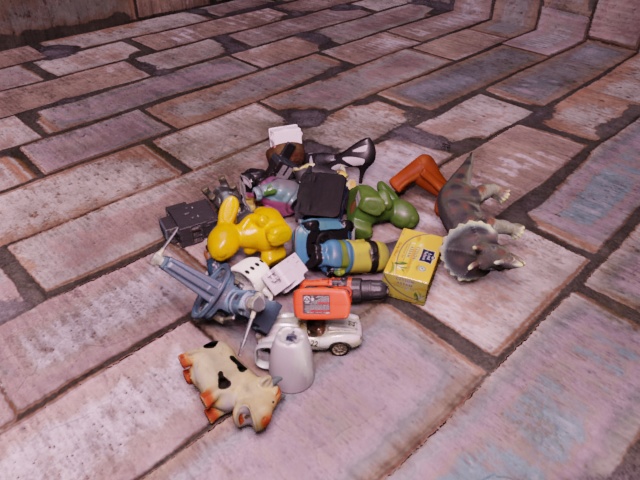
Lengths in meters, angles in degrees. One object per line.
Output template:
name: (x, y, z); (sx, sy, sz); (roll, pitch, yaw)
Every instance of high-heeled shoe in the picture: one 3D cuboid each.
high-heeled shoe: (0.040, -0.244, 1.491); (0.249, 0.145, 0.086); (22, 41, 24)

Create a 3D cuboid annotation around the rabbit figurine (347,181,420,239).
rabbit figurine: (0.155, -0.069, 1.315); (0.170, 0.121, 0.159); (12, 27, -15)

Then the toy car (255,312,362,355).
toy car: (-0.021, 0.174, 1.013); (0.202, 0.056, 0.073); (0, 37, 0)

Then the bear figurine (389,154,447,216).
bear figurine: (0.290, -0.117, 1.363); (0.196, 0.132, 0.120); (52, 21, 2)

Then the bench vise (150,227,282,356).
bench vise: (-0.197, 0.092, 0.978); (0.129, 0.240, 0.224); (-58, 21, -8)

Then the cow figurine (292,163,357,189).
cow figurine: (0.014, -0.164, 1.423); (0.167, 0.098, 0.068); (-2, 38, 6)

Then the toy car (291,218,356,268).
toy car: (-0.002, -0.004, 1.215); (0.162, 0.109, 0.103); (-12, 17, -29)

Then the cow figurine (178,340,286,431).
cow figurine: (-0.143, 0.244, 0.905); (0.127, 0.085, 0.195); (-28, 44, -23)

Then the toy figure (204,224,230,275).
toy figure: (-0.232, 0.024, 1.214); (0.064, 0.057, 0.154); (-32, 34, 21)

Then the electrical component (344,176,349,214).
electrical component: (0.064, -0.113, 1.362); (0.045, 0.102, 0.078); (-10, 48, 33)

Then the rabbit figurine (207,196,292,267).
rabbit figurine: (-0.167, -0.017, 1.168); (0.173, 0.121, 0.162); (-20, 69, -25)

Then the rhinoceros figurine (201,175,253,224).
rhinoceros figurine: (-0.220, -0.083, 1.315); (0.073, 0.111, 0.191); (-34, 41, -14)

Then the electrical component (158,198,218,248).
electrical component: (-0.316, -0.041, 1.298); (0.134, 0.058, 0.115); (-20, 39, -25)

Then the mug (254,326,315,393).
mug: (-0.061, 0.199, 0.939); (0.110, 0.107, 0.081); (13, 38, 13)

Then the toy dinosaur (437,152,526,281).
toy dinosaur: (0.327, -0.059, 1.192); (0.192, 0.131, 0.405); (8, 45, -24)

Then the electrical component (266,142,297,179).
electrical component: (-0.097, -0.200, 1.443); (0.074, 0.119, 0.048); (23, 21, -44)

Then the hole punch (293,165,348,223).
hole punch: (0.007, -0.096, 1.274); (0.116, 0.092, 0.142); (9, 80, 15)

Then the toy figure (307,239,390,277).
toy figure: (0.064, 0.038, 1.148); (0.180, 0.082, 0.089); (4, 5, -28)

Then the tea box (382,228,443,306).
tea box: (0.202, 0.054, 1.162); (0.098, 0.068, 0.170); (13, 38, 16)

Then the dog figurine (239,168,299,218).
dog figurine: (-0.079, -0.122, 1.369); (0.219, 0.108, 0.192); (-12, 36, -22)
